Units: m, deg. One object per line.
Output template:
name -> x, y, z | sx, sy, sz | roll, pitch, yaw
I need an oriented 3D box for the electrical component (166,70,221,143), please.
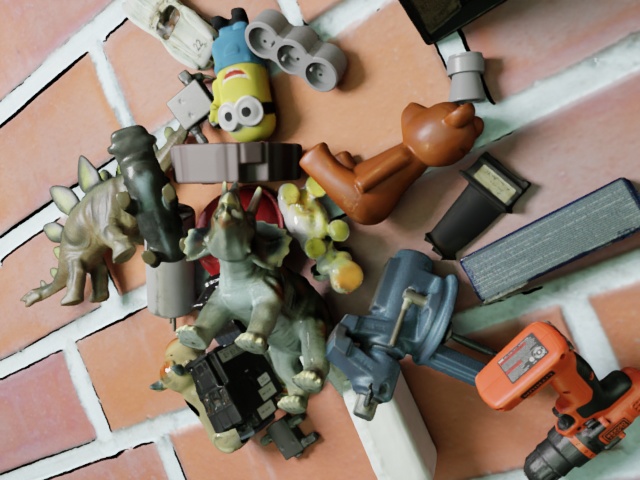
electrical component -> -0.180, -0.203, 0.807 | 0.078, 0.045, 0.102 | -40, 93, 17

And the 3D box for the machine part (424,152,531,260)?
machine part -> 0.188, -0.036, 0.672 | 0.084, 0.039, 0.139 | 38, 108, 7

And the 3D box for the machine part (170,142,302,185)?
machine part -> -0.113, -0.103, 0.733 | 0.180, 0.179, 0.056 | 2, 98, 25

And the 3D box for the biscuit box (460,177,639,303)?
biscuit box -> 0.270, 0.002, 0.625 | 0.203, 0.059, 0.063 | -30, 82, 25

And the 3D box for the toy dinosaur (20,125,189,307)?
toy dinosaur -> -0.341, -0.045, 0.881 | 0.471, 0.105, 0.198 | -38, 76, 13

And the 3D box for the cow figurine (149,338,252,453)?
cow figurine -> -0.174, 0.235, 0.824 | 0.085, 0.127, 0.195 | -37, 83, 21

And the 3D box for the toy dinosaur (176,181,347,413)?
toy dinosaur -> -0.048, 0.096, 0.708 | 0.131, 0.192, 0.404 | -12, 135, 32

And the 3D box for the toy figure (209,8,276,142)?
toy figure -> -0.106, -0.228, 0.762 | 0.082, 0.089, 0.180 | -15, 81, 41

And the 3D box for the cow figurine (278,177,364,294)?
cow figurine -> -0.003, 0.000, 0.741 | 0.068, 0.098, 0.167 | -25, 88, -16

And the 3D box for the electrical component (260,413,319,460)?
electrical component -> -0.049, 0.306, 0.831 | 0.094, 0.021, 0.063 | -38, 81, 23

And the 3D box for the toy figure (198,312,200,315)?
toy figure -> -0.116, 0.097, 0.817 | 0.154, 0.058, 0.064 | -26, 129, 21

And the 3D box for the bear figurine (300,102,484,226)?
bear figurine -> 0.094, -0.113, 0.662 | 0.196, 0.120, 0.132 | -46, 73, 21

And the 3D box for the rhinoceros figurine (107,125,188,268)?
rhinoceros figurine -> -0.221, -0.057, 0.712 | 0.073, 0.112, 0.190 | -19, 105, -5

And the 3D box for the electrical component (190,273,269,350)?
electrical component -> -0.119, 0.108, 0.750 | 0.048, 0.075, 0.119 | -22, 118, 24

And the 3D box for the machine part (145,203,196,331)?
machine part -> -0.232, 0.032, 0.833 | 0.079, 0.079, 0.243 | 15, 116, 22

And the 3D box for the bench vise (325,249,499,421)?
bench vise -> 0.137, 0.129, 0.644 | 0.241, 0.224, 0.128 | 23, 142, 1

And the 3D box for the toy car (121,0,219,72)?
toy car -> -0.229, -0.333, 0.817 | 0.202, 0.056, 0.073 | 42, 111, 14

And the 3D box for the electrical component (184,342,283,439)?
electrical component -> -0.118, 0.213, 0.778 | 0.058, 0.115, 0.134 | -34, 80, 28

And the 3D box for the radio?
radio -> 0.140, -0.292, 0.559 | 0.131, 0.229, 0.073 | -25, 86, 21
